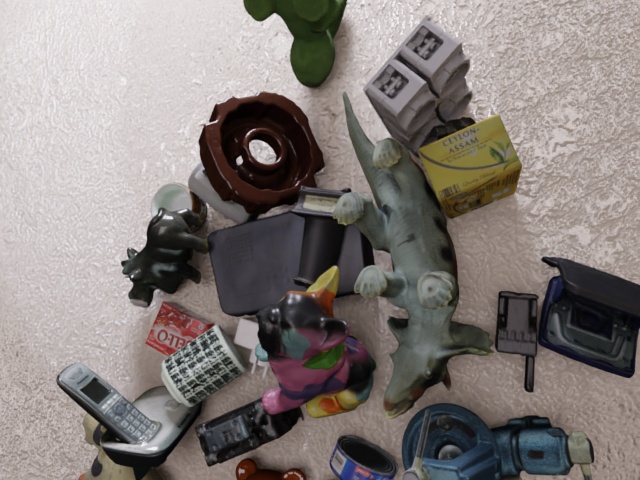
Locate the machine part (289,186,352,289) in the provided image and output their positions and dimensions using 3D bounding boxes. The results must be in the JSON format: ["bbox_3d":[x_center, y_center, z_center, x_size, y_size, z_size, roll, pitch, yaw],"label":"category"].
[{"bbox_3d":[-0.001,-0.002,0.701,0.084,0.039,0.138,5,82,9],"label":"machine part"}]

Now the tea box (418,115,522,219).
[{"bbox_3d":[0.184,-0.081,0.656,0.098,0.169,0.068,-23,78,13],"label":"tea box"}]

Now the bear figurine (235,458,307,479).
[{"bbox_3d":[-0.087,0.406,0.712,0.120,0.132,0.195,8,92,17],"label":"bear figurine"}]

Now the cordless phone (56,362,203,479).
[{"bbox_3d":[-0.273,0.229,0.765,0.184,0.146,0.088,43,113,-2],"label":"cordless phone"}]

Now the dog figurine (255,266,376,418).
[{"bbox_3d":[0.007,0.124,0.636,0.191,0.219,0.108,8,52,-19],"label":"dog figurine"}]

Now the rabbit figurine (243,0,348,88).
[{"bbox_3d":[-0.024,-0.310,0.770,0.121,0.170,0.159,3,44,16],"label":"rabbit figurine"}]

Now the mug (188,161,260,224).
[{"bbox_3d":[-0.133,-0.074,0.795,0.107,0.109,0.081,42,95,5],"label":"mug"}]

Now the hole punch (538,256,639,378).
[{"bbox_3d":[0.321,0.086,0.627,0.142,0.116,0.092,18,112,16],"label":"hole punch"}]

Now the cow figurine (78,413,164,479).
[{"bbox_3d":[-0.296,0.332,0.808,0.127,0.085,0.195,-45,71,15],"label":"cow figurine"}]

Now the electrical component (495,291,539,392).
[{"bbox_3d":[0.243,0.123,0.666,0.048,0.075,0.119,4,88,18],"label":"electrical component"}]

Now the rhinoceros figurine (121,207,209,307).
[{"bbox_3d":[-0.235,0.033,0.799,0.190,0.112,0.073,-56,47,40],"label":"rhinoceros figurine"}]

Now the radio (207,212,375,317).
[{"bbox_3d":[-0.039,0.029,0.767,0.230,0.073,0.131,-13,81,17],"label":"radio"}]

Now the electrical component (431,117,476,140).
[{"bbox_3d":[0.177,-0.133,0.705,0.094,0.063,0.021,-13,59,-27],"label":"electrical component"}]

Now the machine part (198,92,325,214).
[{"bbox_3d":[-0.083,-0.122,0.758,0.179,0.056,0.179,9,68,-24],"label":"machine part"}]

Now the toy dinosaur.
[{"bbox_3d":[0.116,0.008,0.684,0.131,0.192,0.405,-17,64,23],"label":"toy dinosaur"}]

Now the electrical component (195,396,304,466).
[{"bbox_3d":[-0.097,0.251,0.727,0.115,0.134,0.058,-28,76,11],"label":"electrical component"}]

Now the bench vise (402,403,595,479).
[{"bbox_3d":[0.175,0.246,0.594,0.224,0.240,0.128,-1,80,36],"label":"bench vise"}]
